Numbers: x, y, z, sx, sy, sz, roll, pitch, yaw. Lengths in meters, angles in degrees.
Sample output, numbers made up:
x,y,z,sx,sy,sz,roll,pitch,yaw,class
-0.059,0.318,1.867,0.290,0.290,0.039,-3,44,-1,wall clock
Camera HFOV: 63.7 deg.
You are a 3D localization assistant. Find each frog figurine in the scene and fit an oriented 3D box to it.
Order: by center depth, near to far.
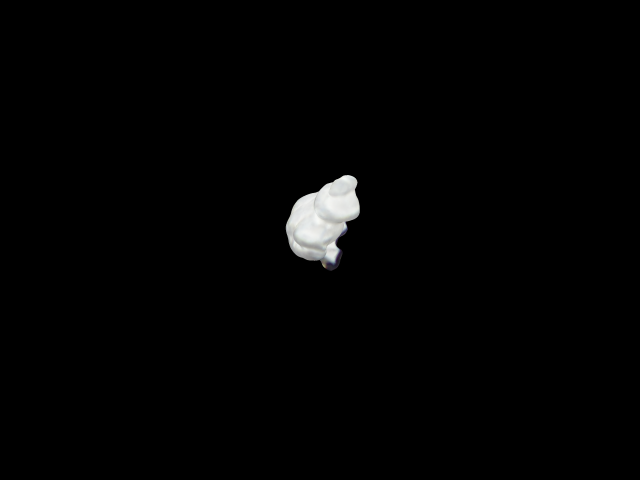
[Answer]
x,y,z,sx,sy,sz,roll,pitch,yaw,class
0.003,-0.043,0.850,0.123,0.140,0.156,27,-29,16,frog figurine
